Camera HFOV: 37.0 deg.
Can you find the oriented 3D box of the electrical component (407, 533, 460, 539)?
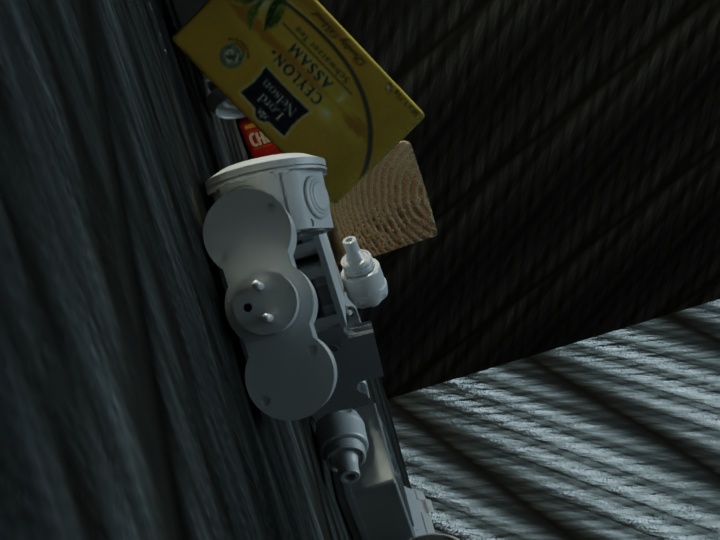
[{"bbox_3d":[0.056,0.286,0.944,0.099,0.099,0.064,-106,-176,-57],"label":"electrical component"}]

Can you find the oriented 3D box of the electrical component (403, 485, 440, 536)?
[{"bbox_3d":[0.047,0.284,1.085,0.079,0.063,0.121,26,34,-37],"label":"electrical component"}]

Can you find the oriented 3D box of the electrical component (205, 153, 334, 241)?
[{"bbox_3d":[-0.058,-0.044,0.705,0.080,0.080,0.051,60,18,-86],"label":"electrical component"}]

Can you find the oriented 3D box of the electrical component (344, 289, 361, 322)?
[{"bbox_3d":[-0.029,0.060,1.143,0.095,0.059,0.053,72,1,-46],"label":"electrical component"}]

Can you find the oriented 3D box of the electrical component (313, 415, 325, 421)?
[{"bbox_3d":[-0.025,0.110,0.966,0.081,0.043,0.043,-103,176,-78],"label":"electrical component"}]

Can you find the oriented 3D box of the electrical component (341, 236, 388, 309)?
[{"bbox_3d":[0.000,0.000,0.886,0.035,0.035,0.061,-106,176,-58],"label":"electrical component"}]

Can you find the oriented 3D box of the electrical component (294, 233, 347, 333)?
[{"bbox_3d":[-0.056,-0.015,0.847,0.186,0.060,0.105,-102,175,-82],"label":"electrical component"}]

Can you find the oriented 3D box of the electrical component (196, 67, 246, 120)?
[{"bbox_3d":[-0.101,-0.158,0.867,0.078,0.058,0.057,70,1,-77],"label":"electrical component"}]

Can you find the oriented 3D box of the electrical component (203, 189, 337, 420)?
[{"bbox_3d":[-0.053,0.019,0.623,0.073,0.052,0.138,66,7,-86],"label":"electrical component"}]

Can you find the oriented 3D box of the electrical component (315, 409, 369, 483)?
[{"bbox_3d":[-0.014,0.151,0.911,0.062,0.043,0.043,-105,178,-48],"label":"electrical component"}]

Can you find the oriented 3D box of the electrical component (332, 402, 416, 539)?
[{"bbox_3d":[0.010,0.202,1.016,0.108,0.056,0.108,-106,179,-53],"label":"electrical component"}]

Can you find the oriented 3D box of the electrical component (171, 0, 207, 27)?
[{"bbox_3d":[-0.124,-0.216,0.861,0.055,0.047,0.055,-17,90,-89],"label":"electrical component"}]

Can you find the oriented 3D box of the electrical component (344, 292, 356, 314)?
[{"bbox_3d":[-0.033,0.051,1.040,0.096,0.061,0.061,70,4,-77],"label":"electrical component"}]
